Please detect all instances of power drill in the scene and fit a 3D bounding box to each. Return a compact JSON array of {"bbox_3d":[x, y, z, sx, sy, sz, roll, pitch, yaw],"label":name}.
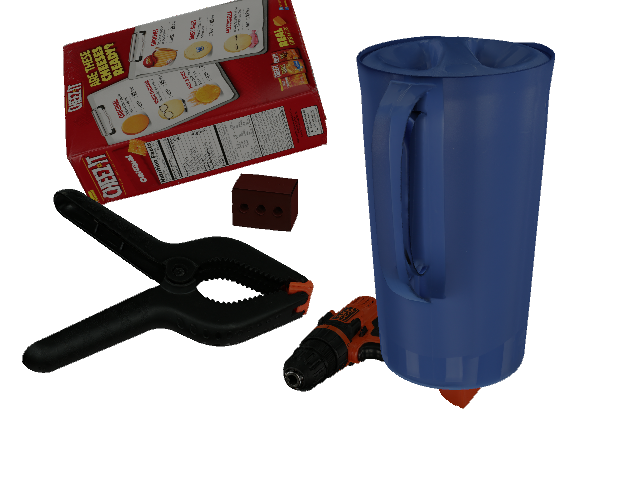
[{"bbox_3d":[0.075,0.119,1.112,0.188,0.057,0.184,11,26,26],"label":"power drill"}]

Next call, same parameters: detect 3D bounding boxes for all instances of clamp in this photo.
[{"bbox_3d":[-0.112,0.026,0.800,0.209,0.164,0.036,0,-40,-12],"label":"clamp"}]

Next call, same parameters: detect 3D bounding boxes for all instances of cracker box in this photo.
[{"bbox_3d":[-0.112,-0.128,0.940,0.213,0.164,0.072,-15,-44,1],"label":"cracker box"}]

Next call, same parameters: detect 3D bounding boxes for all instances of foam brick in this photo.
[{"bbox_3d":[-0.070,-0.048,1.348,0.078,0.053,0.051,6,28,9],"label":"foam brick"}]

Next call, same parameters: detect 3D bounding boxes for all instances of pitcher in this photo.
[{"bbox_3d":[0.089,-0.017,0.755,0.149,0.243,0.145,-8,22,-14],"label":"pitcher"}]
